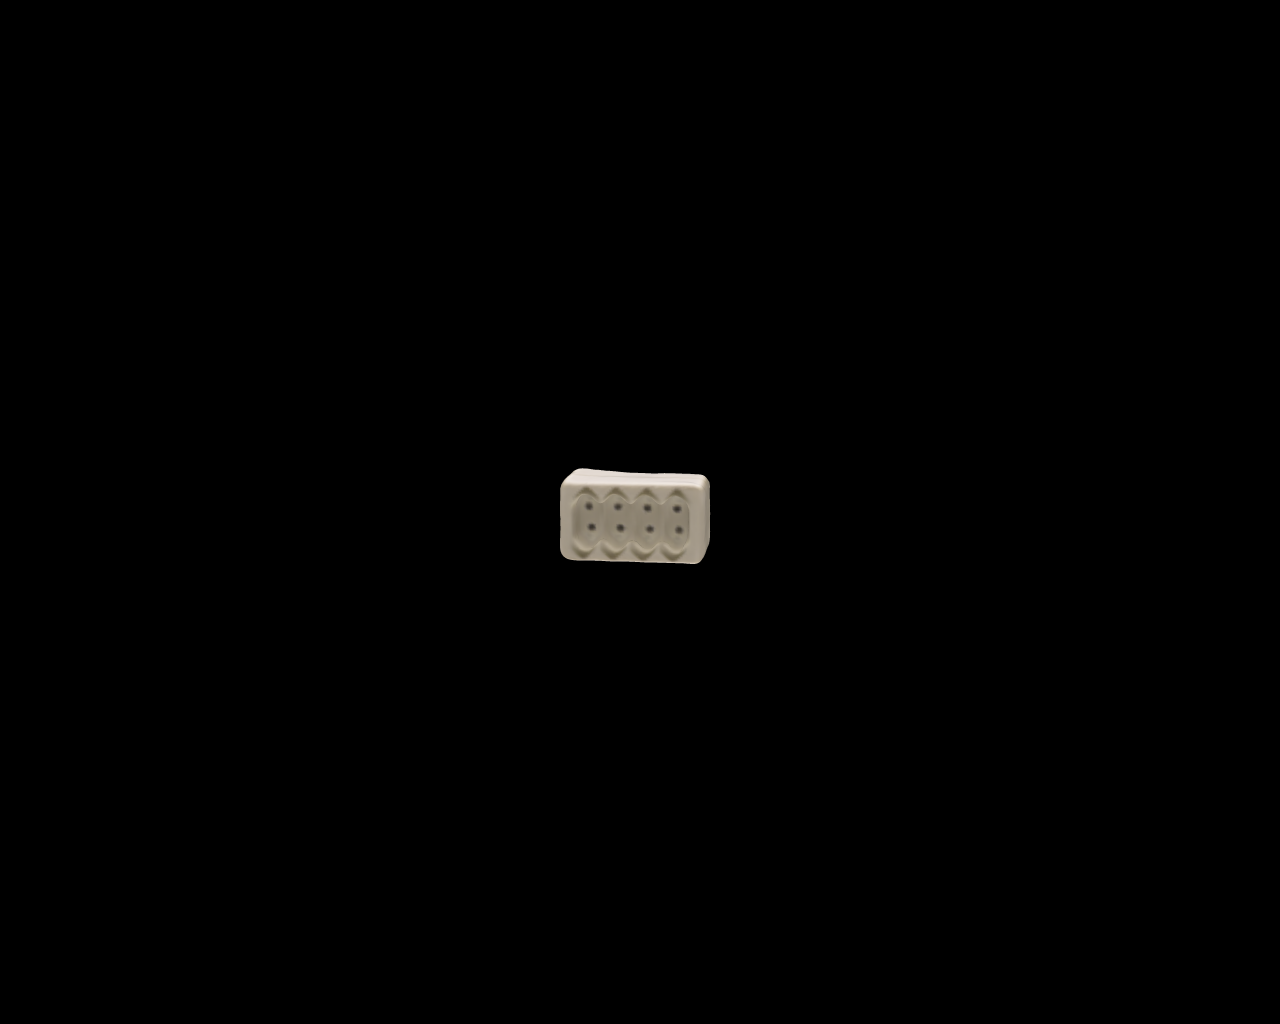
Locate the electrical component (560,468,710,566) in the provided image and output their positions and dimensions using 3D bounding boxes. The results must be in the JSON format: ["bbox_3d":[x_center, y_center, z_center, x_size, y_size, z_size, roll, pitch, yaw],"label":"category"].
[{"bbox_3d":[0.001,-0.003,0.650,0.083,0.047,0.076,3,16,9],"label":"electrical component"}]
